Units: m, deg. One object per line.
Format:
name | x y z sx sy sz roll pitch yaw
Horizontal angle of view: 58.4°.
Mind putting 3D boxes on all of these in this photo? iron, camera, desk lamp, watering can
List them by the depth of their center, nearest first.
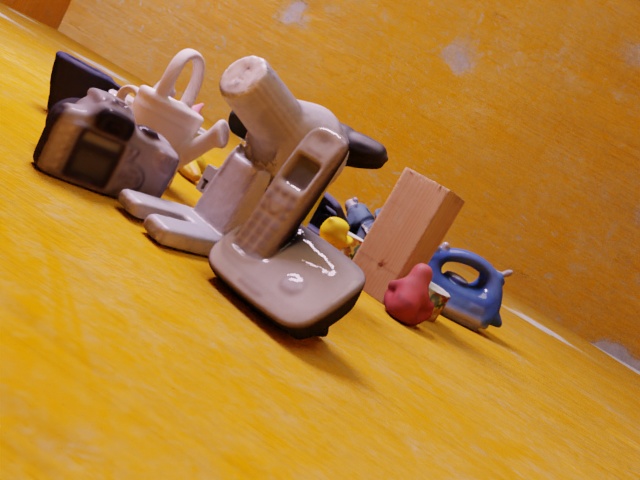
desk lamp | -0.081 -0.086 0.654 0.117 0.213 0.204 35 9 33
camera | -0.251 -0.120 0.665 0.144 0.101 0.136 22 11 -44
watering can | -0.212 -0.178 0.824 0.173 0.194 0.101 28 8 -12
iron | 0.267 0.076 1.149 0.259 0.141 0.118 27 9 -21

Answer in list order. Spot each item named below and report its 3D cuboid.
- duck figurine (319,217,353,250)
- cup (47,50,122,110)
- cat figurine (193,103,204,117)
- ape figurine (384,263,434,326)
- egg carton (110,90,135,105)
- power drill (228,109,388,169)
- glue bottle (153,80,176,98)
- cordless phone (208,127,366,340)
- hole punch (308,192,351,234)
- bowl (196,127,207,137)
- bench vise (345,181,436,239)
duck figurine | 0.008 0.003 0.877 0.105 0.086 0.077 22 11 -44
cup | -0.378 -0.231 0.913 0.118 0.095 0.091 28 8 -15
cat figurine | -0.301 -0.262 1.298 0.067 0.117 0.127 26 9 -23
ape figurine | 0.141 0.078 0.864 0.077 0.092 0.076 34 9 24
egg carton | -0.379 -0.239 1.049 0.149 0.069 0.108 37 10 40
power drill | -0.047 -0.087 0.796 0.229 0.208 0.076 32 8 15
glue bottle | -0.344 -0.309 1.237 0.037 0.173 0.078 32 8 13
cordless phone | -0.009 -0.011 0.550 0.147 0.185 0.094 34 9 29
hole punch | 0.011 -0.054 1.219 0.108 0.091 0.101 36 10 36
bowl | -0.304 -0.216 1.156 0.167 0.074 0.167 29 8 -4
bench vise | 0.139 -0.054 1.213 0.207 0.219 0.122 33 8 18
